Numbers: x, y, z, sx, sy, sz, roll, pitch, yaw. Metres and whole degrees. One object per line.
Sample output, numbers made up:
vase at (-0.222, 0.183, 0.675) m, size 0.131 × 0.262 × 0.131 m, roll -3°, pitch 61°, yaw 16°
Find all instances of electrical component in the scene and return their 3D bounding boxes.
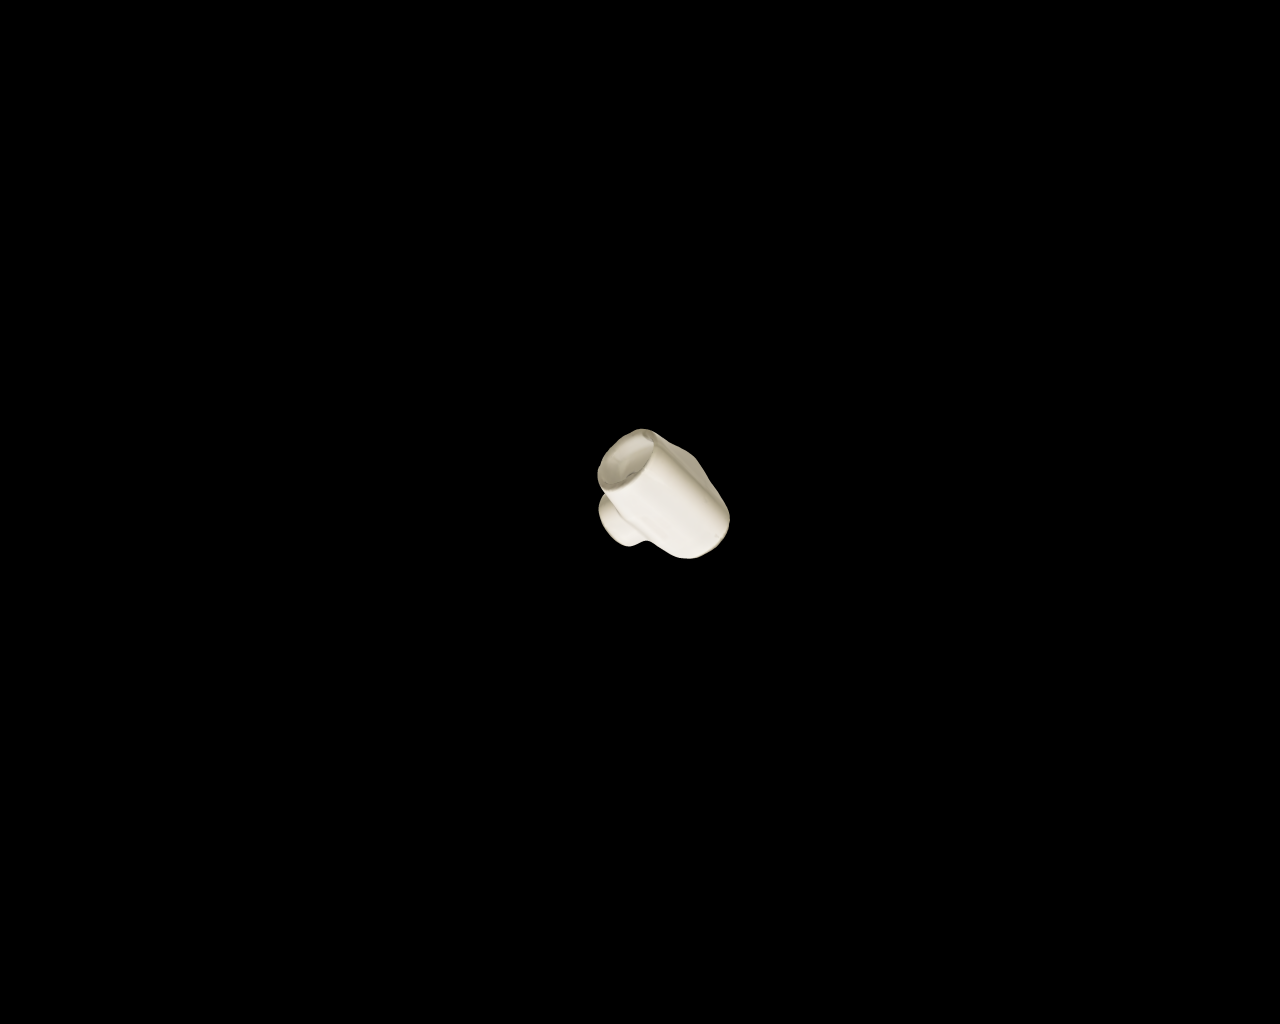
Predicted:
electrical component at (0.001, -0.003, 0.650) m, size 0.079 × 0.043 × 0.077 m, roll -27°, pitch -49°, yaw 26°
